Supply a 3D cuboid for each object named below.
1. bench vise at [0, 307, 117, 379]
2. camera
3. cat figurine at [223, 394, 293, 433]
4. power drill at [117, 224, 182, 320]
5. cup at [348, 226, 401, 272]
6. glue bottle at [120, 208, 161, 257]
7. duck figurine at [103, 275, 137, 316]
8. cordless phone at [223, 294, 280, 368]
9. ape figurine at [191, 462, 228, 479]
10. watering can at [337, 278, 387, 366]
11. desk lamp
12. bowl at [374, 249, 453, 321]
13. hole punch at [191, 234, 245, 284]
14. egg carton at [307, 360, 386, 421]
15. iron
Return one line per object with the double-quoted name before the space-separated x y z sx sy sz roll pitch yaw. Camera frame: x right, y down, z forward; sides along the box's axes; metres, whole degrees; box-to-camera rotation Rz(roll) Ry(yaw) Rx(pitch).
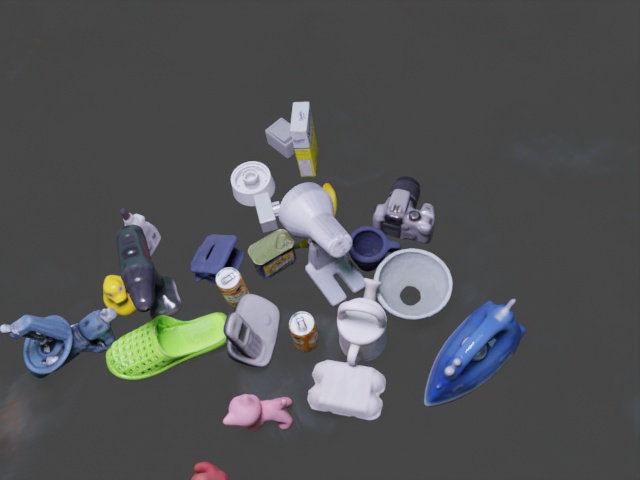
"bench vise" -0.536 0.182 1.175 0.121 0.220 0.208 37 70 23
"camera" 0.205 -0.080 1.332 0.143 0.101 0.137 15 63 13
"cat figurine" -0.121 0.331 1.115 0.128 0.118 0.067 -9 60 0
"power drill" -0.366 0.087 1.222 0.075 0.208 0.229 -23 61 -8
"cup" 0.121 0.029 1.280 0.117 0.095 0.091 -1 60 5
"glue bottle" -0.418 -0.023 1.309 0.037 0.173 0.078 18 64 15
"duck figurine" -0.457 0.113 1.285 0.077 0.086 0.104 -34 63 -14
"cordless phone" -0.146 0.169 1.170 0.094 0.185 0.147 4 61 8
"ape figurine" -0.214 0.454 1.067 0.076 0.092 0.078 5 61 8
"watering can" 0.084 0.160 1.151 0.101 0.194 0.173 -7 60 1
"desk lamp" 0.011 0.004 1.235 0.118 0.214 0.202 -32 63 -13
"bowl" 0.199 0.106 1.241 0.167 0.075 0.167 -2 60 4
"hole punch" -0.239 0.041 1.306 0.101 0.091 0.109 15 63 13
"egg carton" 0.054 0.300 1.146 0.150 0.069 0.107 7 61 9
"iron" 0.299 0.220 1.129 0.259 0.141 0.118 -42 65 -18
